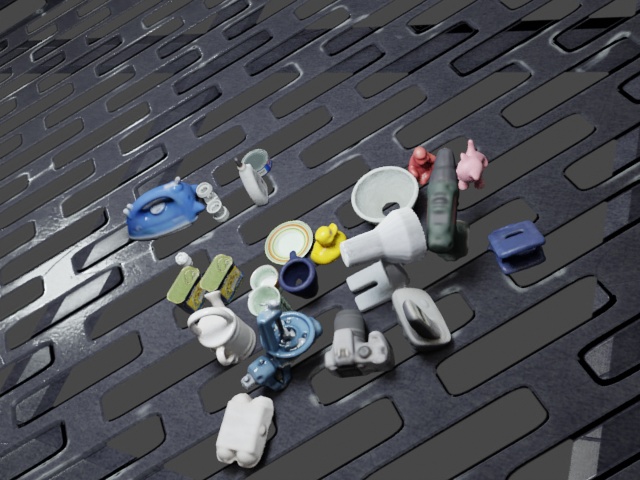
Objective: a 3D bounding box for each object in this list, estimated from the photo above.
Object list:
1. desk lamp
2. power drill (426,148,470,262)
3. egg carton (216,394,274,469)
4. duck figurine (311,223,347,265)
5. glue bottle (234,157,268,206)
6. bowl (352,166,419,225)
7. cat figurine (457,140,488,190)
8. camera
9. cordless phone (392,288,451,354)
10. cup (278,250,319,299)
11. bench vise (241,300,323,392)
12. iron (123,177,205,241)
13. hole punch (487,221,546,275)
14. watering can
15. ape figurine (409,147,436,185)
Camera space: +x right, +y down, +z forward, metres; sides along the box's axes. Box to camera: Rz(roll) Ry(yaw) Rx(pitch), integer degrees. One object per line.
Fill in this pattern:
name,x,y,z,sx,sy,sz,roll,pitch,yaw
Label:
desk lamp,0.138,0.042,1.256,0.203,0.214,0.117,-27,53,4
power drill,0.280,-0.056,1.264,0.075,0.209,0.229,-1,59,21
egg carton,-0.159,0.409,1.233,0.107,0.070,0.150,1,60,22
duck figurine,0.013,0.005,1.409,0.077,0.086,0.105,35,77,35
glue bottle,-0.189,-0.168,1.545,0.037,0.174,0.078,-16,55,12
bowl,0.166,-0.096,1.419,0.167,0.075,0.167,-10,56,16
cat figurine,0.359,-0.179,1.367,0.067,0.118,0.128,0,60,22
camera,0.079,0.216,1.240,0.143,0.101,0.137,-11,56,15
cordless phone,0.197,0.145,1.185,0.094,0.185,0.147,-28,53,3
cup,-0.045,0.090,1.373,0.091,0.095,0.117,-21,54,8
bench vise,-0.091,0.228,1.226,0.121,0.220,0.207,14,66,29
iron,-0.465,-0.090,1.626,0.258,0.142,0.118,-25,53,6
hole punch,0.422,0.006,1.241,0.108,0.091,0.101,-21,54,8
watering can,-0.235,0.200,1.317,0.101,0.195,0.172,-38,53,-4
ape figurine,0.254,-0.196,1.436,0.077,0.092,0.076,-20,54,10
